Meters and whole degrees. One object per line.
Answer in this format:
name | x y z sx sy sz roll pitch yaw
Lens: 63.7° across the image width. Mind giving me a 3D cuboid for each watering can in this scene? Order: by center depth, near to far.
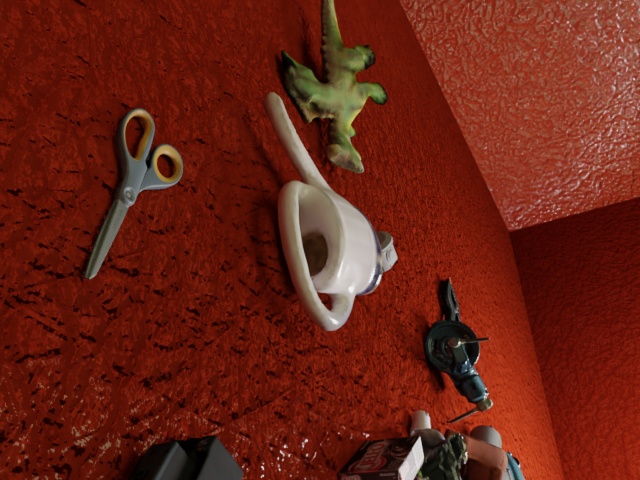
watering can | 0.002 -0.039 0.773 0.223 0.103 0.352 21 55 -60

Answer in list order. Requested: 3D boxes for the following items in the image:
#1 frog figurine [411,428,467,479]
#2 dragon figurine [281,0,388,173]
frog figurine | 0.188 0.403 0.890 0.156 0.123 0.140 102 -25 -63
dragon figurine | 0.013 -0.321 0.999 0.245 0.121 0.411 -18 88 -57
